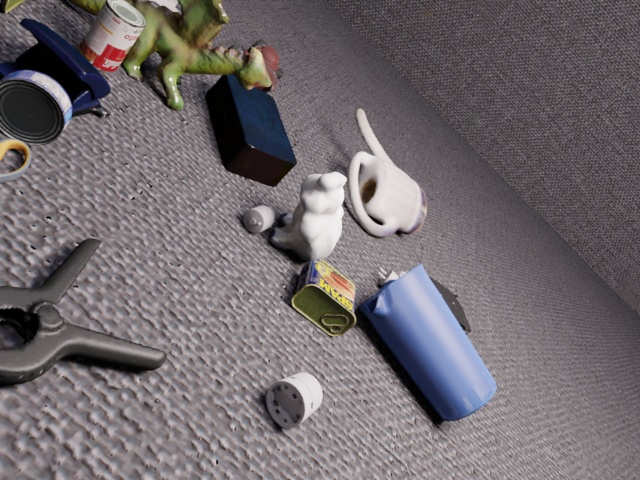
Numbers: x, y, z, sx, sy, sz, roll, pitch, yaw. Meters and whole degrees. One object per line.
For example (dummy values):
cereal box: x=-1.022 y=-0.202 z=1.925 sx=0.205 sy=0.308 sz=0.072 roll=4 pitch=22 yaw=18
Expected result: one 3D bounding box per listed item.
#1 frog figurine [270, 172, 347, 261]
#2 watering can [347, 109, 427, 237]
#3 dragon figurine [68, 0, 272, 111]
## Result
frog figurine: x=0.003 y=-0.044 z=0.866 sx=0.123 sy=0.157 sz=0.139 roll=52 pitch=27 yaw=6
watering can: x=0.156 y=-0.150 z=1.240 sx=0.222 sy=0.102 sz=0.356 roll=27 pitch=51 yaw=-31
dragon figurine: x=-0.259 y=-0.386 z=0.882 sx=0.407 sy=0.239 sz=0.125 roll=41 pitch=33 yaw=-15
